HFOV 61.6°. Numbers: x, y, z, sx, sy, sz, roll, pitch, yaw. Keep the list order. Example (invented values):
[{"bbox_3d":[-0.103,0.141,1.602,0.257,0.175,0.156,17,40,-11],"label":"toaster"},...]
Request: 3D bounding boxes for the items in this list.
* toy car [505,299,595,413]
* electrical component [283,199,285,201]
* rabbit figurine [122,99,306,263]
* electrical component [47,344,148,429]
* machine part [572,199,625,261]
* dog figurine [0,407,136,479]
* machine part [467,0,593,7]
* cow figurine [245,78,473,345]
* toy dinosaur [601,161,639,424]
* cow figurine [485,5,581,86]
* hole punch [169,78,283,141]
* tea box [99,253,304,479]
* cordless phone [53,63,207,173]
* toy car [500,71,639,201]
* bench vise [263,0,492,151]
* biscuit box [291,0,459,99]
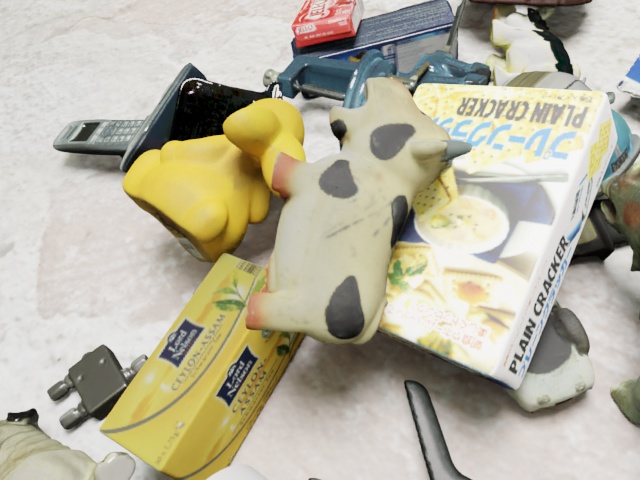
[{"bbox_3d":[0.155,0.045,0.462,0.073,0.056,0.202,-24,53,5],"label":"toy car"},{"bbox_3d":[0.000,-0.001,0.500,0.078,0.102,0.045,15,66,26],"label":"electrical component"},{"bbox_3d":[-0.078,-0.073,0.494,0.173,0.121,0.162,-47,14,-21],"label":"rabbit figurine"},{"bbox_3d":[-0.208,0.131,0.508,0.094,0.021,0.063,-37,55,-12],"label":"electrical component"},{"bbox_3d":[0.279,-0.022,0.490,0.139,0.039,0.084,-14,46,6],"label":"machine part"},{"bbox_3d":[-0.210,0.228,0.416,0.191,0.121,0.172,-8,88,50],"label":"dog figurine"},{"bbox_3d":[0.248,-0.321,0.651,0.179,0.056,0.179,0,31,0],"label":"machine part"},{"bbox_3d":[0.028,-0.021,0.384,0.127,0.085,0.194,13,87,1],"label":"cow figurine"},{"bbox_3d":[0.240,0.127,0.300,0.131,0.192,0.405,3,56,18],"label":"toy dinosaur"},{"bbox_3d":[0.240,-0.213,0.610,0.098,0.068,0.167,1,57,14],"label":"cow figurine"},{"bbox_3d":[-0.104,-0.108,0.599,0.116,0.092,0.142,12,86,-10],"label":"hole punch"},{"bbox_3d":[-0.086,0.109,0.448,0.068,0.098,0.169,20,64,26],"label":"tea box"},{"bbox_3d":[-0.234,-0.149,0.674,0.184,0.088,0.146,7,58,23],"label":"cordless phone"},{"bbox_3d":[0.209,-0.108,0.508,0.109,0.102,0.162,-41,40,-15],"label":"toy car"},{"bbox_3d":[0.056,-0.168,0.596,0.241,0.128,0.223,17,59,19],"label":"bench vise"},{"bbox_3d":[0.067,-0.239,0.675,0.203,0.059,0.063,-12,54,5],"label":"biscuit box"}]
